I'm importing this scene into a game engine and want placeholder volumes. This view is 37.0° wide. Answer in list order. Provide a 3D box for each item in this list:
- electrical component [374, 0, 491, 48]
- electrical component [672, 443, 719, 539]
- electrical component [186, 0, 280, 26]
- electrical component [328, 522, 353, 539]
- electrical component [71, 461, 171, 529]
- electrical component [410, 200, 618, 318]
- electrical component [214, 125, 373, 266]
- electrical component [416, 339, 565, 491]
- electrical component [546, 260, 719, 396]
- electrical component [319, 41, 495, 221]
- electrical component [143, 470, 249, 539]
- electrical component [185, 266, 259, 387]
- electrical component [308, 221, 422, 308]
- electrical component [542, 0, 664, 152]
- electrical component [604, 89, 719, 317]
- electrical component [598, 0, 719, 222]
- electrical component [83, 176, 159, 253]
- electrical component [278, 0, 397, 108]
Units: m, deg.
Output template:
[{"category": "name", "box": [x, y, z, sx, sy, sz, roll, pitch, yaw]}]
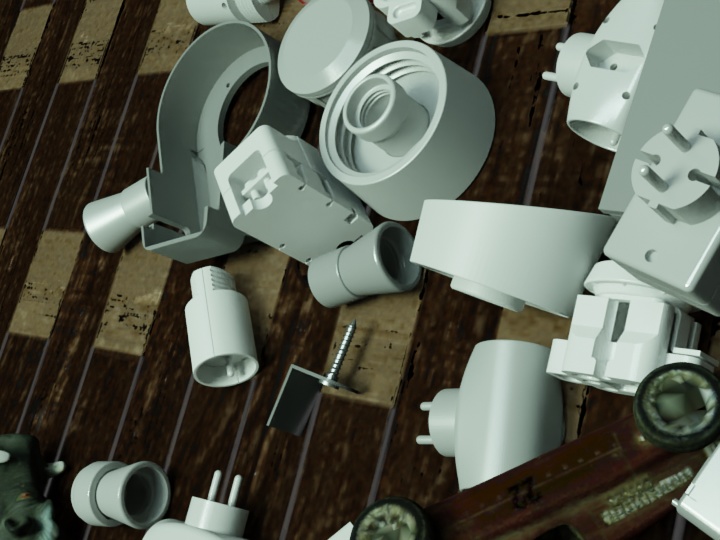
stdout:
[{"category": "electrical component", "box": [0.049, -0.181, 0.697, 0.058, 0.057, 0.078, -9, 65, 38]}, {"category": "electrical component", "box": [0.177, 0.092, 0.431, 0.061, 0.096, 0.061, 36, 95, 40]}, {"category": "electrical component", "box": [-0.095, -0.216, 0.847, 0.081, 0.043, 0.043, 9, 76, 43]}, {"category": "electrical component", "box": [0.010, 0.193, 0.549, 0.063, 0.078, 0.121, -38, 46, -8]}, {"category": "electrical component", "box": [-0.163, 0.152, 0.732, 0.055, 0.045, 0.045, -8, 65, 39]}, {"category": "electrical component", "box": [0.078, -0.014, 0.568, 0.099, 0.099, 0.064, 20, 90, 44]}, {"category": "electrical component", "box": [-0.043, -0.048, 0.691, 0.050, 0.089, 0.055, -40, 49, 19]}, {"category": "electrical component", "box": [0.064, 0.081, 0.570, 0.079, 0.044, 0.077, -7, 66, 38]}, {"category": "electrical component", "box": [0.135, 0.030, 0.525, 0.078, 0.058, 0.057, 5, 77, 42]}, {"category": "electrical component", "box": [0.023, -0.092, 0.675, 0.108, 0.060, 0.108, -18, 59, 34]}, {"category": "electrical component", "box": [-0.091, 0.164, 0.664, 0.077, 0.044, 0.079, 2, 72, 41]}, {"category": "electrical component", "box": [-0.096, 0.034, 0.731, 0.043, 0.043, 0.081, -32, 52, 26]}, {"category": "electrical component", "box": [0.000, 0.000, 0.667, 0.065, 0.044, 0.044, -20, 58, 39]}, {"category": "electrical component", "box": [0.137, -0.111, 0.598, 0.079, 0.043, 0.077, 22, 86, 45]}, {"category": "electrical component", "box": [0.139, -0.036, 0.450, 0.047, 0.076, 0.083, 30, 91, 44]}, {"category": "electrical component", "box": [0.190, -0.083, 0.526, 0.089, 0.062, 0.150, 11, 78, 43]}, {"category": "electrical component", "box": [-0.178, -0.046, 0.841, 0.065, 0.044, 0.044, -26, 55, 24]}, {"category": "electrical component", "box": [-0.013, -0.148, 0.739, 0.080, 0.051, 0.080, -18, 59, 34]}]
